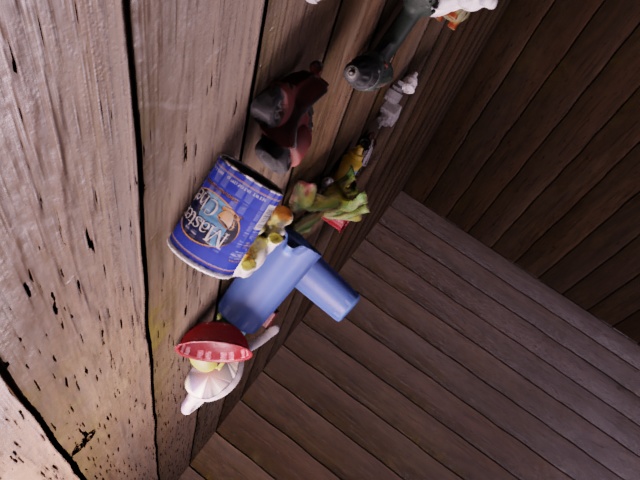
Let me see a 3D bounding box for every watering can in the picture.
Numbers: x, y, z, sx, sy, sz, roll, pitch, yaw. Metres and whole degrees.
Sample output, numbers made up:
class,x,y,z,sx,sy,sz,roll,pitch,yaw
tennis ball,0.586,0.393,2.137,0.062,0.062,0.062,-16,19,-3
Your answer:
class,x,y,z,sx,sy,sz,roll,pitch,yaw
watering can,-0.246,0.338,1.405,0.351,0.105,0.220,-43,-12,-18

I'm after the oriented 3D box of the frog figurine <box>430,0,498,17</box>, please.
class,x,y,z,sx,sy,sz,roll,pitch,yaw
frog figurine,0.270,-0.485,1.014,0.160,0.120,0.140,35,41,8

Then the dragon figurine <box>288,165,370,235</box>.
class,x,y,z,sx,sy,sz,roll,pitch,yaw
dragon figurine,0.004,-0.066,1.308,0.243,0.124,0.404,-27,-19,-3
